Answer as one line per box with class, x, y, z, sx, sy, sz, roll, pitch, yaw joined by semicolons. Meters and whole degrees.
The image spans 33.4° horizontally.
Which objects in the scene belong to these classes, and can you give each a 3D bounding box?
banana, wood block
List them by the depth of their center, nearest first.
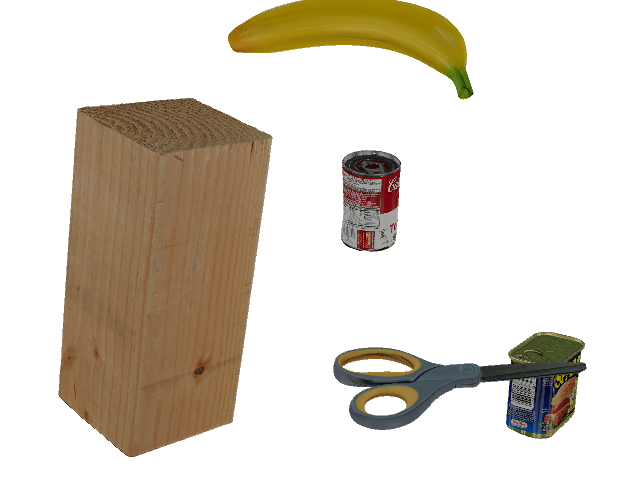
wood block;-0.104;0.021;0.692;0.090;0.206;0.090;-12;31;-42
banana;0.029;-0.157;0.813;0.198;0.069;0.037;13;-39;18

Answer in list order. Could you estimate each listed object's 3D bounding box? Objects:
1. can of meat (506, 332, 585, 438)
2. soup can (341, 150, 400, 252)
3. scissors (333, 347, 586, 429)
can of meat;0.238;0.154;1.137;0.058;0.084;0.101;12;18;32
soup can;0.058;-0.046;1.254;0.068;0.102;0.068;1;28;-1
scissors;0.107;0.118;0.837;0.202;0.016;0.096;5;34;9
